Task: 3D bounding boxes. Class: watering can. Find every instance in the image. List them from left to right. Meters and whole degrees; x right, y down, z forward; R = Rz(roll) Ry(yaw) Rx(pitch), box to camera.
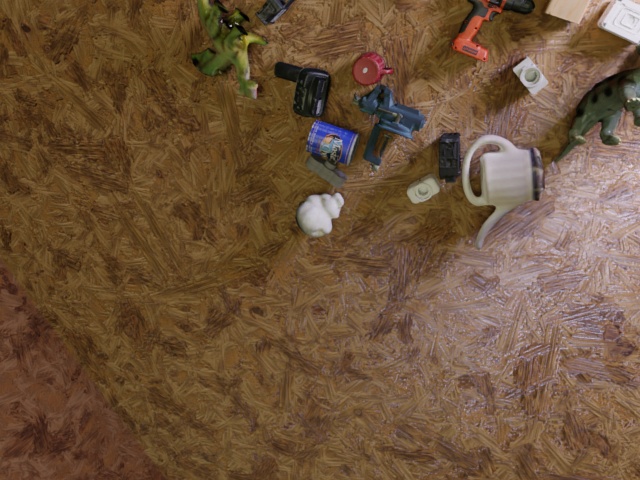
[{"bbox_3d":[0.533,-0.139,1.494,0.224,0.106,0.342,-5,110,17],"label":"watering can"}]

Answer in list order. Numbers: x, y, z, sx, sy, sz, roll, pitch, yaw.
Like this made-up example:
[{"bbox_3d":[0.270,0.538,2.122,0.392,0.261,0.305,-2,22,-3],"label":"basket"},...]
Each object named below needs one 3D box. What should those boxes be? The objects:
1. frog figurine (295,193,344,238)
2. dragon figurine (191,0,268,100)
[{"bbox_3d":[0.005,-0.084,1.666,0.158,0.123,0.138,-19,88,34],"label":"frog figurine"},{"bbox_3d":[-0.317,-0.598,1.556,0.409,0.124,0.239,46,125,-5],"label":"dragon figurine"}]
